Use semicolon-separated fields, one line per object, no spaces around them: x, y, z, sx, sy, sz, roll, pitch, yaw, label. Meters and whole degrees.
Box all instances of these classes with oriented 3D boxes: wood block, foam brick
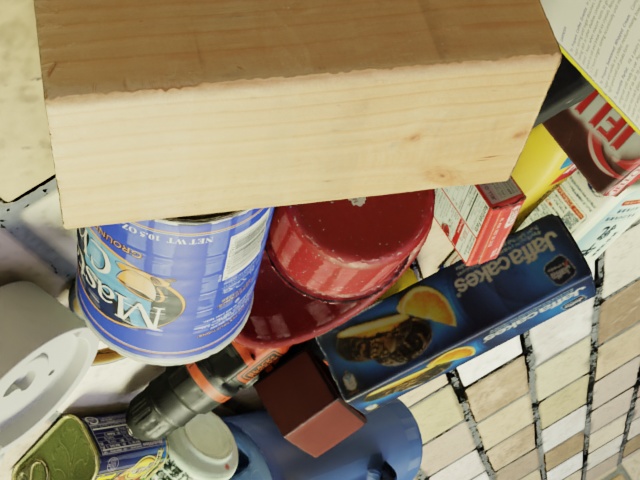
-0.015;-0.075;0.467;0.206;0.091;0.090;-7;148;-12;wood block
-0.007;0.126;0.821;0.051;0.053;0.078;-36;150;2;foam brick

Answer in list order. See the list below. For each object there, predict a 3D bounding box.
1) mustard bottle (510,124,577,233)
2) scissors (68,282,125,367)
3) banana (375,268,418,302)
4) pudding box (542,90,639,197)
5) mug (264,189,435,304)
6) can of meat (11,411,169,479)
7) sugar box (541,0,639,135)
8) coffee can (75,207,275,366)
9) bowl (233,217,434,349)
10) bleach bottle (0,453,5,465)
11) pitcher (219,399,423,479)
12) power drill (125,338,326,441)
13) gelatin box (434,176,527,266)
0.174;-0.074;0.773;0.192;0.058;0.096;-46;167;26;mustard bottle
-0.088;0.049;0.717;0.201;0.016;0.096;-6;139;-21;scissors
0.056;0.054;0.900;0.069;0.037;0.197;-41;159;1;banana
0.185;-0.097;0.684;0.090;0.113;0.039;-44;155;25;pudding box
0.023;-0.026;0.591;0.117;0.093;0.081;-51;178;-15;mug
-0.181;0.180;0.851;0.102;0.057;0.083;-45;154;27;can of meat
0.118;-0.135;0.467;0.048;0.176;0.093;-23;153;-19;sugar box
-0.077;-0.011;0.564;0.102;0.103;0.140;-19;152;-24;coffee can
-0.005;0.001;0.712;0.162;0.055;0.162;-26;150;-16;bowl
-0.288;0.193;0.752;0.102;0.068;0.251;-15;153;-32;bleach bottle
-0.002;0.219;1.023;0.242;0.149;0.145;-6;145;-48;pitcher
-0.047;0.111;0.870;0.184;0.057;0.187;-37;154;11;power drill
0.098;-0.037;0.724;0.030;0.089;0.073;-21;153;-20;gelatin box
